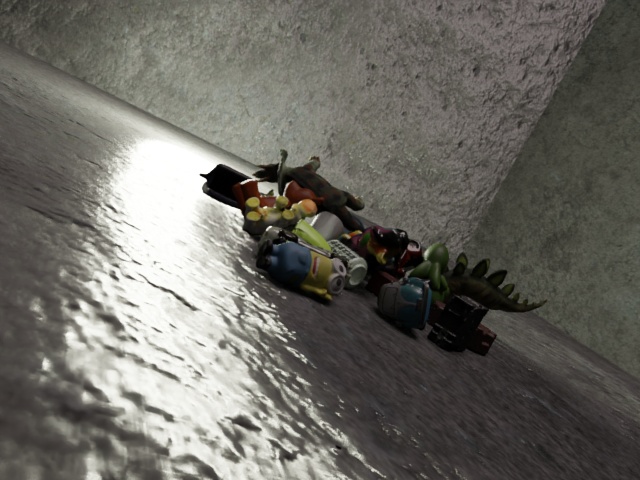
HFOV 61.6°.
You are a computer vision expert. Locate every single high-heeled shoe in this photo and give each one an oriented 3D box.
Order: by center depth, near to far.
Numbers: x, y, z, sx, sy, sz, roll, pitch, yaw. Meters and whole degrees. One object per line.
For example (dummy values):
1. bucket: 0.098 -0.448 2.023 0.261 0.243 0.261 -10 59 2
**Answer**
1. high-heeled shoe: 0.214 0.059 1.608 0.145 0.086 0.249 23 -17 -37

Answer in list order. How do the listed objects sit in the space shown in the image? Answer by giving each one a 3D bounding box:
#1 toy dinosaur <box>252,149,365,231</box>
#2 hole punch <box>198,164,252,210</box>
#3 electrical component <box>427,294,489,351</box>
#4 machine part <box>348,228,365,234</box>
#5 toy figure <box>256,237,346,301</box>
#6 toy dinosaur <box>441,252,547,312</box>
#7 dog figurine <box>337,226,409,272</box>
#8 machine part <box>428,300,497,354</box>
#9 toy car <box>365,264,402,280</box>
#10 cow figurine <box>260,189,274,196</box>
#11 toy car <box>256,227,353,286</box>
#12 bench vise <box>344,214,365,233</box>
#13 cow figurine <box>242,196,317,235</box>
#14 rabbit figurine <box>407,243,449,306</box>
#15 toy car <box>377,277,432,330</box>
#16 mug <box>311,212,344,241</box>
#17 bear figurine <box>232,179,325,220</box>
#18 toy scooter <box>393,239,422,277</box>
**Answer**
1. toy dinosaur: -0.006 -0.123 1.484 0.405 0.131 0.192 38 28 17
2. hole punch: -0.251 -0.129 1.423 0.142 0.092 0.116 21 -21 -26
3. electrical component: 0.306 0.181 1.170 0.058 0.115 0.134 36 13 35
4. machine part: 0.102 0.002 1.524 0.084 0.039 0.139 36 44 18
5. toy figure: -0.032 0.050 0.984 0.180 0.082 0.089 19 2 -28
6. toy dinosaur: 0.471 0.155 1.593 0.471 0.198 0.105 23 12 -23
7. dog figurine: 0.113 0.020 1.275 0.192 0.108 0.219 -13 -4 5
8. machine part: 0.346 0.211 1.323 0.179 0.056 0.179 27 7 -4
9. toy car: 0.148 0.077 1.490 0.202 0.053 0.089 8 26 -46
10. cow figurine: -0.132 -0.086 1.492 0.195 0.085 0.127 29 14 24
11. toy car: -0.028 0.040 1.075 0.201 0.073 0.056 26 7 -15
12. bench vise: 0.115 -0.004 1.669 0.224 0.128 0.240 26 16 8
13. cow figurine: -0.093 -0.048 1.230 0.167 0.098 0.068 -4 57 -16
14. rabbit figurine: 0.283 0.091 1.420 0.121 0.170 0.159 20 17 22
15. toy car: 0.174 0.125 1.137 0.103 0.109 0.161 11 0 -2
16. mug: -0.003 -0.004 1.388 0.081 0.109 0.107 34 52 10
17. bear figurine: -0.100 -0.106 1.333 0.196 0.131 0.120 -22 9 -20
18. toy scooter: 0.180 0.038 1.431 0.184 0.075 0.135 12 44 3
